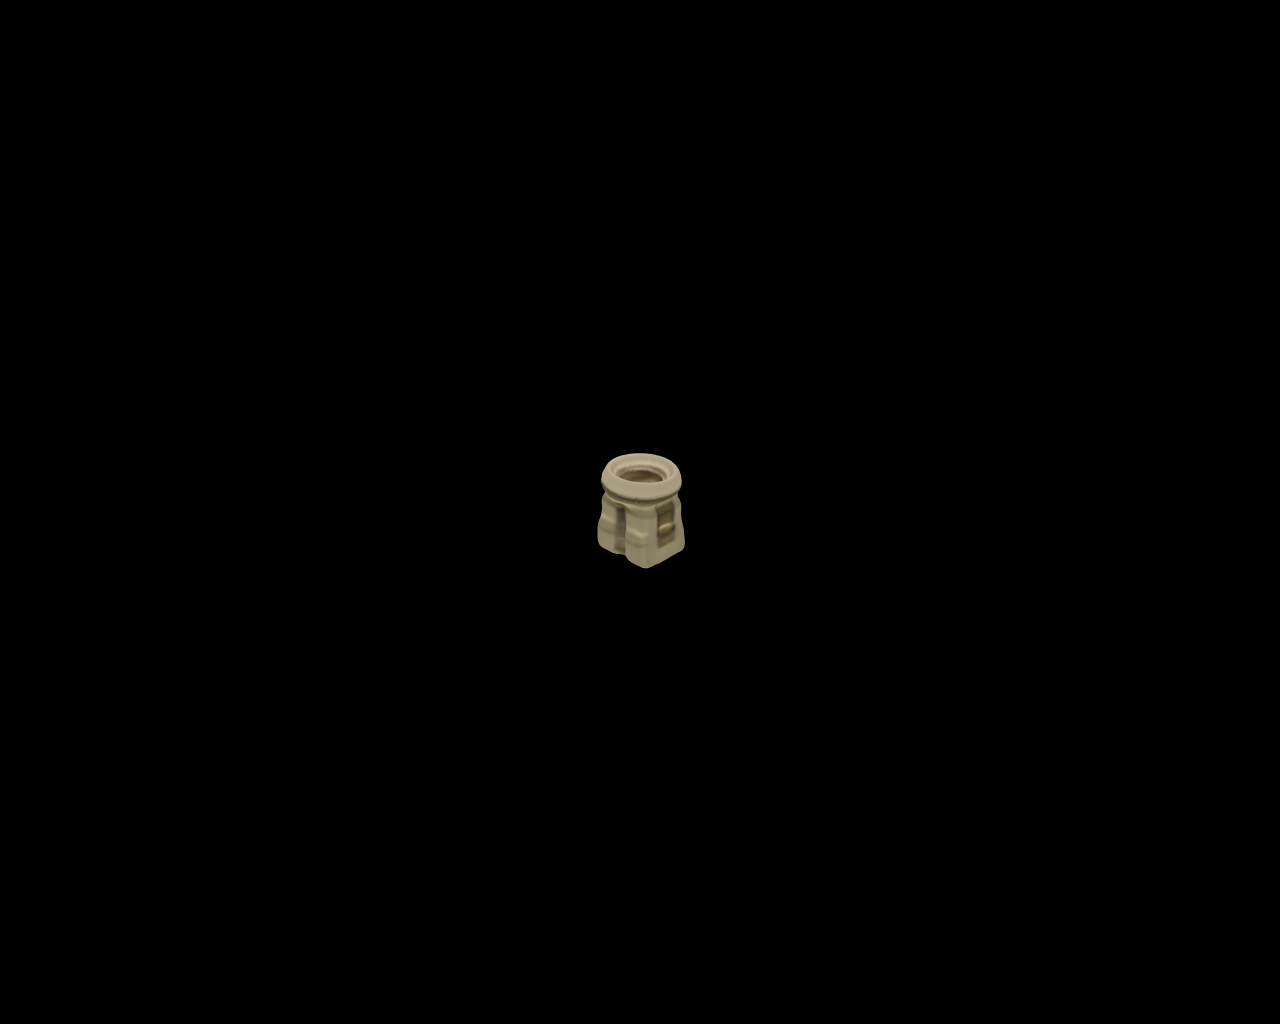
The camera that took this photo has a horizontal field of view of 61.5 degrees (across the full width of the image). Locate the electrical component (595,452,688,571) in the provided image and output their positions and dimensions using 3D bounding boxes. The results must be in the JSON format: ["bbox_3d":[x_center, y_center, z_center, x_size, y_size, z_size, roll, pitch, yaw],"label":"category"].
[{"bbox_3d":[0.001,-0.003,0.650,0.066,0.055,0.048,25,37,38],"label":"electrical component"}]
